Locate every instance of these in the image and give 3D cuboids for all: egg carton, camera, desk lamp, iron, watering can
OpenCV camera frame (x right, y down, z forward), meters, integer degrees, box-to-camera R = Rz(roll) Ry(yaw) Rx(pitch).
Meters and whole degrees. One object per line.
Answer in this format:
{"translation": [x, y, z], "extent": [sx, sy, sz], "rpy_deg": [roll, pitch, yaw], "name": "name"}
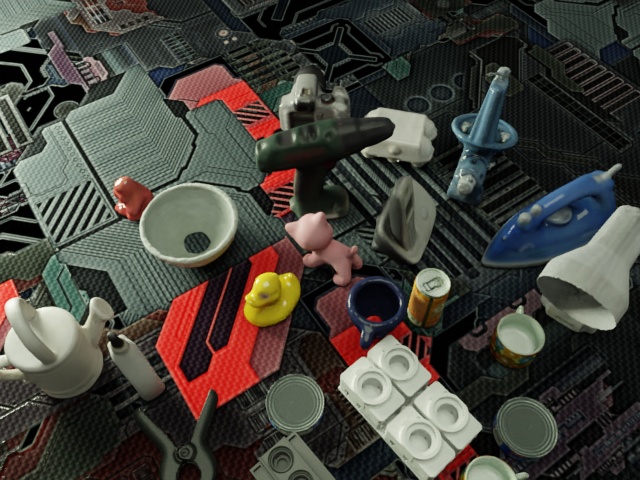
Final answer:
{"translation": [0.150, -0.199, 1.118], "extent": [0.150, 0.069, 0.107], "rpy_deg": [11, 57, 7], "name": "egg carton"}
{"translation": [-0.008, -0.295, 1.163], "extent": [0.143, 0.101, 0.137], "rpy_deg": [3, 56, 2], "name": "camera"}
{"translation": [0.409, 0.055, 0.862], "extent": [0.117, 0.214, 0.203], "rpy_deg": [36, 63, 22], "name": "desk lamp"}
{"translation": [0.395, -0.042, 0.970], "extent": [0.259, 0.141, 0.118], "rpy_deg": [-24, 59, -15], "name": "iron"}
{"translation": [-0.383, 0.141, 0.817], "extent": [0.100, 0.194, 0.173], "rpy_deg": [31, 62, 20], "name": "watering can"}

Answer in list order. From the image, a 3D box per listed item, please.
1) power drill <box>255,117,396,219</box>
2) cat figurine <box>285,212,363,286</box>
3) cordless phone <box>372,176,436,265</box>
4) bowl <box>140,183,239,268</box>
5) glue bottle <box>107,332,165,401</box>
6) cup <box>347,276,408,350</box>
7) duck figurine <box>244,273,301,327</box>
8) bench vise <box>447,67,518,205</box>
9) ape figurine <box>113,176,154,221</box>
{"translation": [0.007, -0.125, 0.985], "extent": [0.229, 0.208, 0.075], "rpy_deg": [-6, 56, -4], "name": "power drill"}
{"translation": [0.009, 0.003, 0.954], "extent": [0.127, 0.118, 0.067], "rpy_deg": [26, 60, 17], "name": "cat figurine"}
{"translation": [0.149, -0.060, 0.956], "extent": [0.094, 0.185, 0.148], "rpy_deg": [16, 58, 11], "name": "cordless phone"}
{"translation": [-0.220, -0.014, 0.991], "extent": [0.167, 0.075, 0.167], "rpy_deg": [0, 56, 0], "name": "bowl"}
{"translation": [-0.270, 0.169, 0.811], "extent": [0.037, 0.173, 0.078], "rpy_deg": [-38, 64, -22], "name": "glue bottle"}
{"translation": [0.083, 0.128, 0.885], "extent": [0.091, 0.095, 0.118], "rpy_deg": [14, 57, 9], "name": "cup"}
{"translation": [-0.078, 0.083, 0.921], "extent": [0.105, 0.086, 0.077], "rpy_deg": [-37, 64, -22], "name": "duck figurine"}
{"translation": [0.299, -0.178, 1.014], "extent": [0.121, 0.220, 0.207], "rpy_deg": [3, 56, 3], "name": "bench vise"}
{"translation": [-0.340, -0.080, 1.025], "extent": [0.076, 0.092, 0.077], "rpy_deg": [-13, 57, -8], "name": "ape figurine"}
